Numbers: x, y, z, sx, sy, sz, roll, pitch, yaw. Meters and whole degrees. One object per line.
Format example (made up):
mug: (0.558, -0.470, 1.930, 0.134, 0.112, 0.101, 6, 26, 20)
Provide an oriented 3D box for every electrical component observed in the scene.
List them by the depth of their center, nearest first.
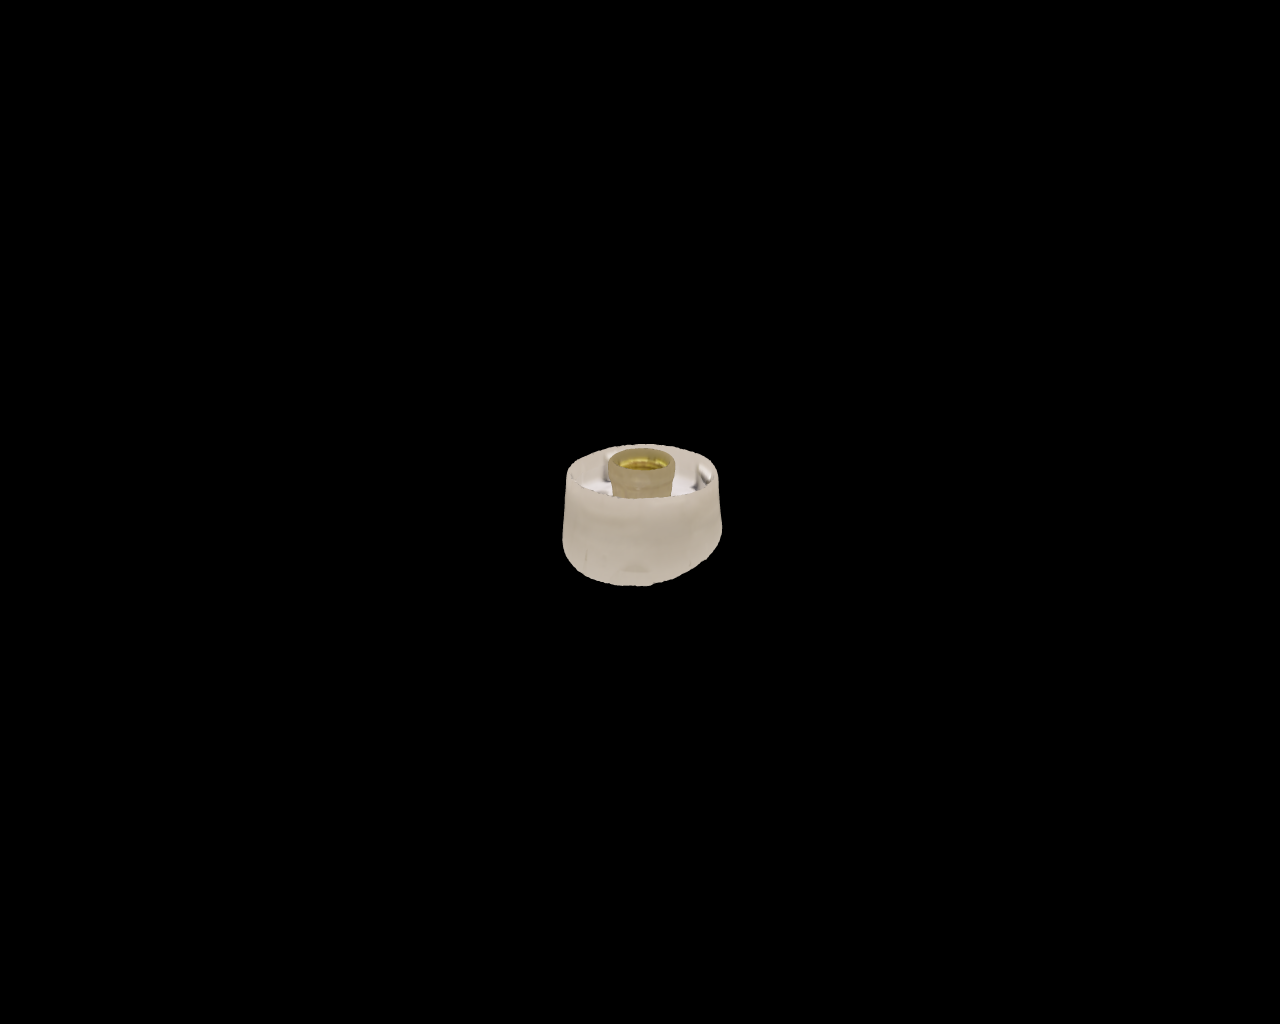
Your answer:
electrical component: (0.001, -0.003, 0.650, 0.099, 0.064, 0.099, 0, 24, 0)
